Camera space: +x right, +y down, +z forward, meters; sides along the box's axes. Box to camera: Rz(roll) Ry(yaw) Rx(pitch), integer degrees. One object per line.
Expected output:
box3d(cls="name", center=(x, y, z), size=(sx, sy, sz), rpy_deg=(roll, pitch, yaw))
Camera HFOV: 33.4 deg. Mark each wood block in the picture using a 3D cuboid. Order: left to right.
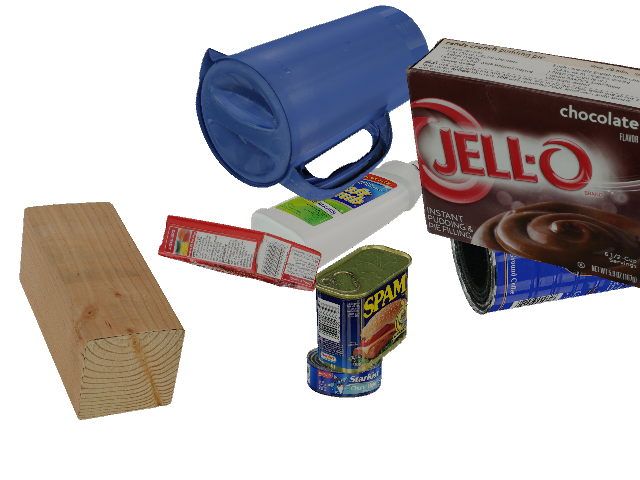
box3d(cls="wood block", center=(-0.208, 0.058, 0.992), size=(0.090, 0.091, 0.206), rpy_deg=(-5, 36, -29))

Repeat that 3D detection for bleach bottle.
box3d(cls="bleach bottle", center=(0.037, -0.044, 1.334), size=(0.103, 0.068, 0.250), rpy_deg=(28, 44, 36))

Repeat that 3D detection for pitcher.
box3d(cls="pitcher", center=(0.007, -0.149, 1.093), size=(0.145, 0.149, 0.242), rpy_deg=(16, 35, 41))

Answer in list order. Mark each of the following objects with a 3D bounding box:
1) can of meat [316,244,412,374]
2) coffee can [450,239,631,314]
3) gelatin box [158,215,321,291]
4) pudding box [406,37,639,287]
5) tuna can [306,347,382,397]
box3d(cls="can of meat", center=(0.039, 0.063, 0.980), size=(0.058, 0.084, 0.101), rpy_deg=(17, 31, 33))
box3d(cls="coffee can", center=(0.181, -0.005, 0.823), size=(0.140, 0.103, 0.103), rpy_deg=(-9, 1, -8))
box3d(cls="gelatin box", center=(-0.051, 0.009, 0.698), size=(0.073, 0.030, 0.089), rpy_deg=(11, -5, 26))
box3d(cls="pudding box", center=(0.097, -0.036, 0.470), size=(0.114, 0.090, 0.039), rpy_deg=(14, 44, 32))
box3d(cls="tuna can", center=(0.027, 0.147, 1.205), size=(0.086, 0.034, 0.086), rpy_deg=(1, 14, 0))
